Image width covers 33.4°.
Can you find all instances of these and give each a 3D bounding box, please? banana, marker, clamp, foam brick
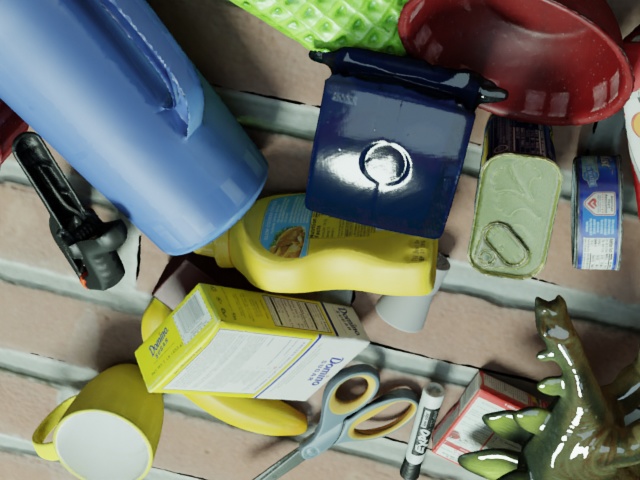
[{"bbox_3d":[-0.096,0.120,0.952,0.070,0.037,0.197,-33,110,26],"label":"banana"},{"bbox_3d":[0.090,0.175,0.956,0.020,0.020,0.121,12,129,2],"label":"marker"},{"bbox_3d":[-0.183,-0.002,0.845,0.039,0.120,0.171,-35,151,-16],"label":"clamp"},{"bbox_3d":[-0.092,0.040,0.895,0.078,0.053,0.051,39,119,-13],"label":"foam brick"}]

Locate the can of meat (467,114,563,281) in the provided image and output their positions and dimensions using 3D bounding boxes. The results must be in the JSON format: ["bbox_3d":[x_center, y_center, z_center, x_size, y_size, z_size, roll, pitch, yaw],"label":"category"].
[{"bbox_3d":[0.143,-0.036,0.792,0.057,0.084,0.102,7,121,5],"label":"can of meat"}]

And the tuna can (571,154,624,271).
[{"bbox_3d":[0.205,-0.020,0.791,0.034,0.086,0.086,0,120,11],"label":"tuna can"}]

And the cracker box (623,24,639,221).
[{"bbox_3d":[0.305,-0.049,0.732,0.164,0.072,0.213,8,126,39],"label":"cracker box"}]

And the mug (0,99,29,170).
[{"bbox_3d":[-0.285,-0.082,0.838,0.093,0.081,0.117,38,119,-13],"label":"mug"}]

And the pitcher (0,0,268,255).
[{"bbox_3d":[-0.143,-0.107,0.769,0.145,0.149,0.242,-35,114,14],"label":"pitcher"}]

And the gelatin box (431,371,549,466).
[{"bbox_3d":[0.151,0.167,0.943,0.073,0.030,0.089,26,121,-8],"label":"gelatin box"}]

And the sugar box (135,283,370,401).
[{"bbox_3d":[-0.051,0.086,0.865,0.175,0.048,0.093,11,133,-48],"label":"sugar box"}]

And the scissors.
[{"bbox_3d":[-0.010,0.171,0.955,0.202,0.016,0.096,-24,124,8],"label":"scissors"}]

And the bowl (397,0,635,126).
[{"bbox_3d":[0.137,-0.142,0.715,0.162,0.055,0.162,21,163,7],"label":"bowl"}]

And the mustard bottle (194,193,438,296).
[{"bbox_3d":[-0.005,0.001,0.831,0.192,0.096,0.058,0,131,10],"label":"mustard bottle"}]
